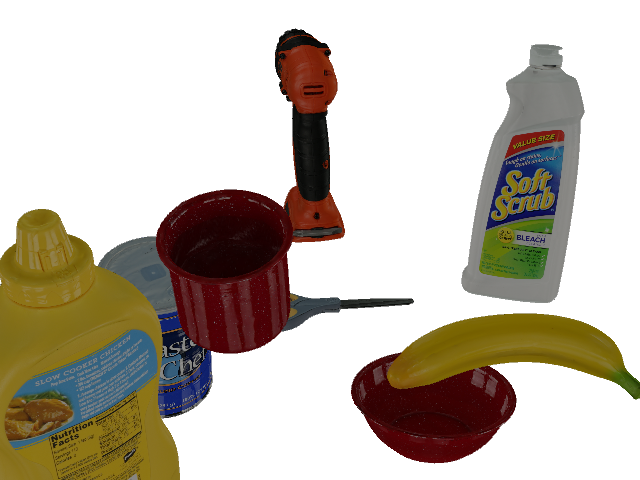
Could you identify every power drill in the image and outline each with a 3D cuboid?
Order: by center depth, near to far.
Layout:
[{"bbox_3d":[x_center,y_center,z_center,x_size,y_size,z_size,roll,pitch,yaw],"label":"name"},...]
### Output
[{"bbox_3d":[-0.015,-0.105,1.044,0.057,0.188,0.184,-6,23,-3],"label":"power drill"}]

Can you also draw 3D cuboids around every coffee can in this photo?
[{"bbox_3d":[-0.153,0.082,0.999,0.103,0.140,0.103,2,39,-2],"label":"coffee can"}]

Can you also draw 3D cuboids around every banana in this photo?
[{"bbox_3d":[0.144,0.083,0.800,0.197,0.037,0.069,2,33,-8],"label":"banana"}]

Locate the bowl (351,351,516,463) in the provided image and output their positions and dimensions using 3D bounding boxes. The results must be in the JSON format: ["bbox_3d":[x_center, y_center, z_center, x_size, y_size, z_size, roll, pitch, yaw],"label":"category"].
[{"bbox_3d":[0.110,0.171,1.056,0.162,0.055,0.162,0,24,0],"label":"bowl"}]

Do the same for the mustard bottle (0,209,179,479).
[{"bbox_3d":[-0.120,0.069,0.510,0.096,0.192,0.058,-25,42,-31],"label":"mustard bottle"}]

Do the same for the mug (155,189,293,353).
[{"bbox_3d":[-0.070,0.018,0.753,0.093,0.081,0.117,-27,49,-23],"label":"mug"}]

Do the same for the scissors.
[{"bbox_3d":[0.004,0.079,1.186,0.202,0.016,0.096,3,22,2],"label":"scissors"}]

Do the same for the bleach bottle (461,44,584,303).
[{"bbox_3d":[0.202,-0.067,1.057,0.103,0.251,0.068,8,20,15],"label":"bleach bottle"}]
